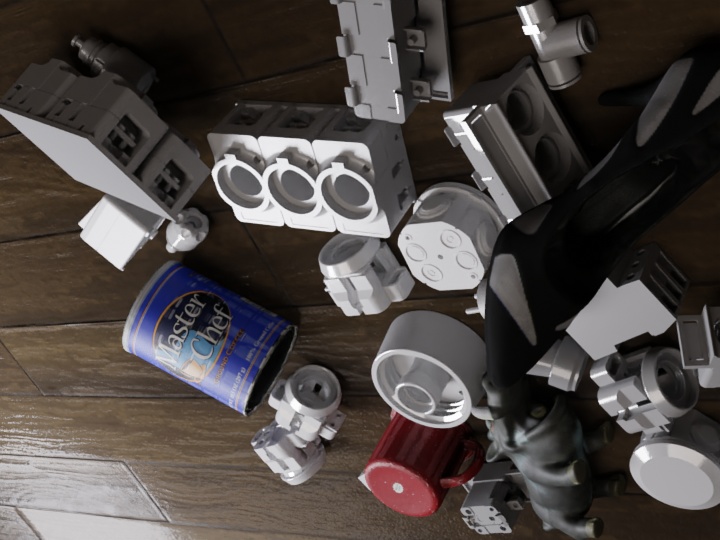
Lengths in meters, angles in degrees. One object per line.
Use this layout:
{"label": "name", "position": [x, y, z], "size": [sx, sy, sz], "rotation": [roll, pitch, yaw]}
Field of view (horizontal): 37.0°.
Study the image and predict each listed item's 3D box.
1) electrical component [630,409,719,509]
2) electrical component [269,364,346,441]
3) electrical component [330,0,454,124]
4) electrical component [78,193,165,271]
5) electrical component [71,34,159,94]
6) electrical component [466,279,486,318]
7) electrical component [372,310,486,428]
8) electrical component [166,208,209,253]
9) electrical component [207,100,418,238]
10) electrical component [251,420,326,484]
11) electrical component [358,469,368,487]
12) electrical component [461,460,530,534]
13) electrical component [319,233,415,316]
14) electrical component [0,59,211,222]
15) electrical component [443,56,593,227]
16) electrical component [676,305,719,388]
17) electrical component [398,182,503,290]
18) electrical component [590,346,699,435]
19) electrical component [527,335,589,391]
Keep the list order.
{"label": "electrical component", "position": [0.273, 0.159, 0.906], "size": [0.080, 0.051, 0.080], "rotation": [19, 137, 18]}
{"label": "electrical component", "position": [-0.051, 0.132, 1.094], "size": [0.078, 0.058, 0.057], "rotation": [30, 142, 6]}
{"label": "electrical component", "position": [0.018, -0.169, 0.749], "size": [0.079, 0.063, 0.121], "rotation": [12, 135, 24]}
{"label": "electrical component", "position": [-0.224, -0.051, 1.028], "size": [0.061, 0.061, 0.096], "rotation": [40, 139, -6]}
{"label": "electrical component", "position": [-0.211, -0.173, 0.916], "size": [0.078, 0.040, 0.040], "rotation": [36, 140, -1]}
{"label": "electrical component", "position": [0.120, 0.022, 0.855], "size": [0.079, 0.077, 0.043], "rotation": [-12, 122, 40]}
{"label": "electrical component", "position": [0.062, 0.097, 0.980], "size": [0.108, 0.060, 0.108], "rotation": [18, 137, 18]}
{"label": "electrical component", "position": [-0.169, -0.034, 1.029], "size": [0.035, 0.035, 0.061], "rotation": [42, 142, -8]}
{"label": "electrical component", "position": [-0.041, -0.081, 0.874], "size": [0.150, 0.061, 0.089], "rotation": [7, 133, 28]}
{"label": "electrical component", "position": [-0.073, 0.195, 1.170], "size": [0.078, 0.058, 0.057], "rotation": [-20, 113, 44]}
{"label": "electrical component", "position": [0.037, 0.219, 1.129], "size": [0.055, 0.048, 0.066], "rotation": [46, 139, -1]}
{"label": "electrical component", "position": [0.133, 0.222, 1.052], "size": [0.081, 0.063, 0.042], "rotation": [-17, 118, 43]}
{"label": "electrical component", "position": [0.000, 0.000, 0.931], "size": [0.078, 0.058, 0.057], "rotation": [-7, 128, 38]}
{"label": "electrical component", "position": [-0.217, -0.114, 0.908], "size": [0.186, 0.060, 0.105], "rotation": [21, 161, 47]}
{"label": "electrical component", "position": [0.117, -0.078, 0.765], "size": [0.063, 0.078, 0.121], "rotation": [0, 131, 54]}
{"label": "electrical component", "position": [0.276, 0.058, 0.796], "size": [0.081, 0.042, 0.063], "rotation": [-1, 149, 5]}
{"label": "electrical component", "position": [0.074, -0.026, 0.860], "size": [0.080, 0.051, 0.080], "rotation": [19, 137, 18]}
{"label": "electrical component", "position": [0.234, 0.094, 0.865], "size": [0.078, 0.058, 0.057], "rotation": [45, 142, -12]}
{"label": "electrical component", "position": [0.161, 0.073, 0.903], "size": [0.055, 0.045, 0.045], "rotation": [19, 137, 17]}
